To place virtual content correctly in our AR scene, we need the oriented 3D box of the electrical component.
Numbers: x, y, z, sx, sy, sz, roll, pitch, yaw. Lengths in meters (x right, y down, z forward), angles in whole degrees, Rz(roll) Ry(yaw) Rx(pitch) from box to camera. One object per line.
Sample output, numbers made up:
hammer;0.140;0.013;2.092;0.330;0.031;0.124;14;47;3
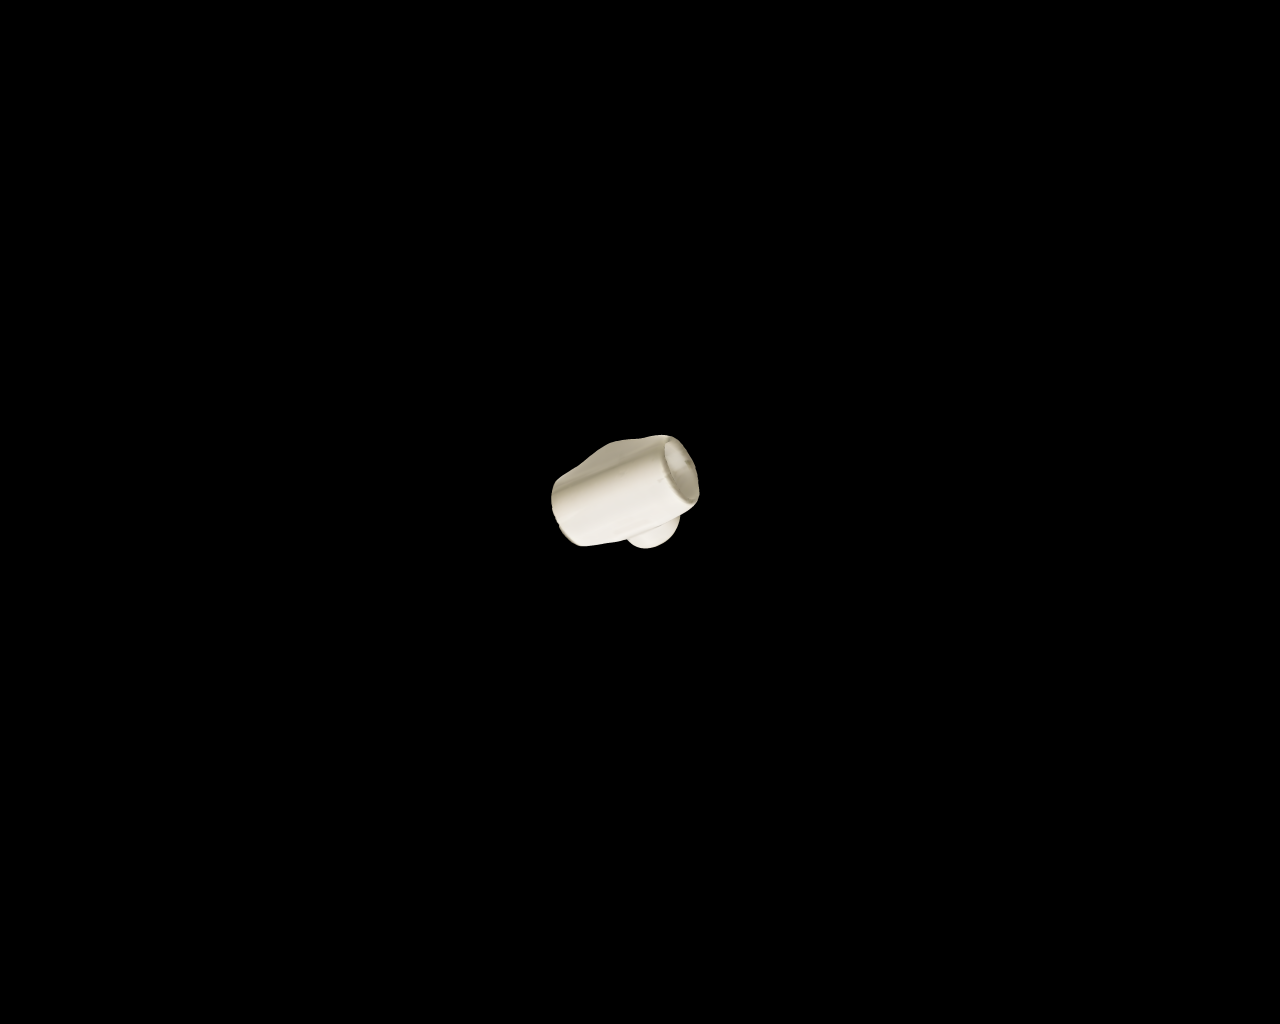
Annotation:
electrical component;0.001;-0.003;0.650;0.077;0.043;0.079;-22;-45;24
